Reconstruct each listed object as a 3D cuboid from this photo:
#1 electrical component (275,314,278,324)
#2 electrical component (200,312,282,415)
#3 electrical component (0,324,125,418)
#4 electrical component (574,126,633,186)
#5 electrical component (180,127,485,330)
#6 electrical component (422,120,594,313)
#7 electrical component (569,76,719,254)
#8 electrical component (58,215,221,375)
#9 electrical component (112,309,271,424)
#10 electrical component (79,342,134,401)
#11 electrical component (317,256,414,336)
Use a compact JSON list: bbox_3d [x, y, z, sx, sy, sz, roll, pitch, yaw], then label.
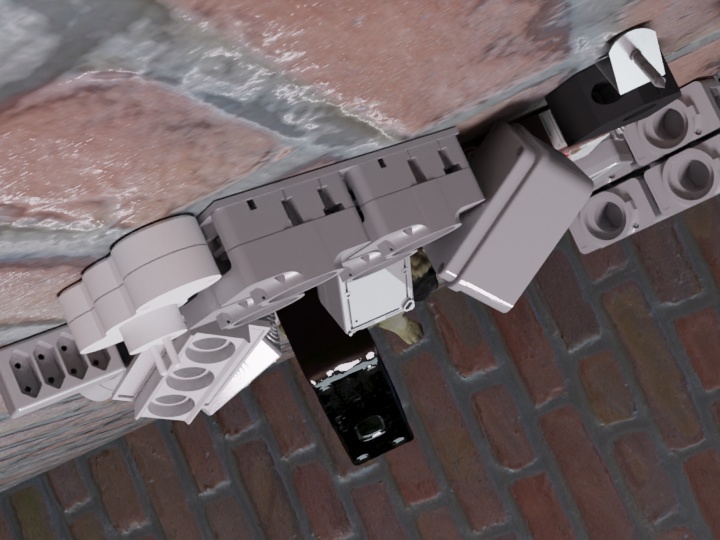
[{"bbox_3d":[-0.105,0.047,1.182,0.035,0.035,0.061,-23,172,-14],"label":"electrical component"},{"bbox_3d":[-0.115,0.064,0.911,0.100,0.048,0.099,-40,-156,9],"label":"electrical component"},{"bbox_3d":[-0.230,0.075,0.805,0.083,0.047,0.076,-22,174,-28],"label":"electrical component"},{"bbox_3d":[0.185,-0.096,0.903,0.096,0.061,0.062,-27,174,25],"label":"electrical component"},{"bbox_3d":[-0.022,-0.023,0.692,0.186,0.060,0.105,-21,174,-33],"label":"electrical component"},{"bbox_3d":[0.098,-0.039,0.744,0.113,0.057,0.078,-57,-160,16],"label":"electrical component"},{"bbox_3d":[0.285,-0.100,1.071,0.186,0.105,0.060,-28,174,38],"label":"electrical component"},{"bbox_3d":[-0.127,0.027,0.639,0.052,0.073,0.138,-20,173,-40],"label":"electrical component"},{"bbox_3d":[-0.129,0.057,0.802,0.079,0.063,0.121,10,141,-27],"label":"electrical component"},{"bbox_3d":[-0.202,0.071,0.865,0.047,0.055,0.055,-30,173,23],"label":"electrical component"},{"bbox_3d":[0.000,0.000,0.840,0.062,0.061,0.096,-23,132,-18],"label":"electrical component"}]
